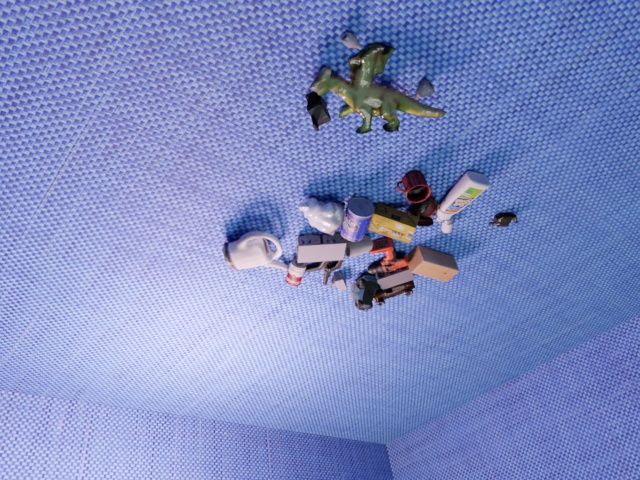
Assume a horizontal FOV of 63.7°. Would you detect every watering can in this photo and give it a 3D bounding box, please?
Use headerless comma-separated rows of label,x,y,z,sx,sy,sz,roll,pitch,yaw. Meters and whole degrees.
watering can,-0.247,0.065,2.003,0.224,0.106,0.340,-13,150,4

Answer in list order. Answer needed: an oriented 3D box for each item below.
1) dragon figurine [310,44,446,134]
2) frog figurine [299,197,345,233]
dragon figurine,0.174,-0.446,1.499,0.410,0.125,0.237,-7,131,-4
frog figurine,0.006,-0.094,1.859,0.159,0.124,0.136,14,155,-42
